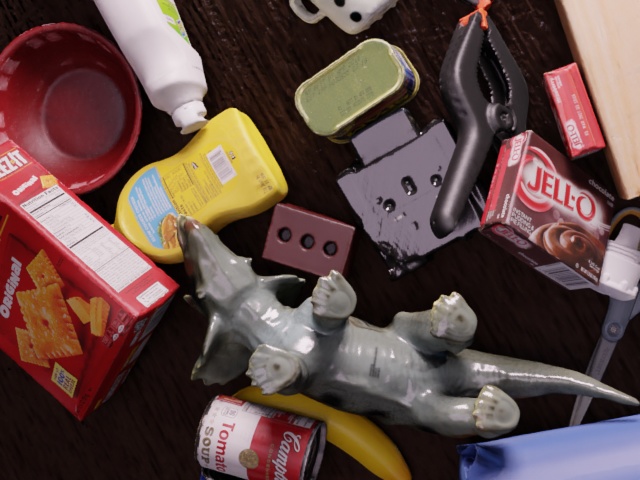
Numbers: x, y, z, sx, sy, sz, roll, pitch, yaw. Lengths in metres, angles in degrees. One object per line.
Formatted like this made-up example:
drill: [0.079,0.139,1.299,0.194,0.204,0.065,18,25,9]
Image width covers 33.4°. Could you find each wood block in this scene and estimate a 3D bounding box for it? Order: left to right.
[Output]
wood block: [0.261,-0.145,0.883,0.090,0.090,0.206,-18,89,12]

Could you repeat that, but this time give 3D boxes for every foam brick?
foam brick: [-0.006,0.001,0.970,0.078,0.051,0.053,16,96,11]

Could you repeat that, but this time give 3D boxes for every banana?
banana: [-0.006,0.173,0.990,0.198,0.037,0.070,13,114,13]

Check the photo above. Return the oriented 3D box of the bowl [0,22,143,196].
bowl: [-0.235,-0.121,1.012,0.162,0.055,0.162,1,93,13]

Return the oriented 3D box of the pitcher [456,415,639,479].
pitcher: [0.245,0.220,0.897,0.243,0.149,0.145,-15,75,10]

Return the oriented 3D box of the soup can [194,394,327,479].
soup can: [-0.052,0.182,0.949,0.102,0.068,0.068,13,96,14]

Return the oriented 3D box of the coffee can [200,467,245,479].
coffee can: [-0.072,0.283,0.974,0.103,0.102,0.140,13,96,11]

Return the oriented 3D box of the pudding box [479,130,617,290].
pudding box: [0.188,-0.022,0.874,0.113,0.039,0.090,33,63,-28]

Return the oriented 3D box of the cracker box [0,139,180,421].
cracker box: [-0.254,0.040,0.986,0.214,0.072,0.164,40,128,7]

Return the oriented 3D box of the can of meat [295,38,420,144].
can of meat: [0.033,-0.131,0.938,0.102,0.084,0.057,-33,86,12]

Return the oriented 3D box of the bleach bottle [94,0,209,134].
bleach bottle: [-0.167,-0.214,0.964,0.068,0.102,0.251,-26,84,15]

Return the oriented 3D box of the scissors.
scissors: [0.276,0.073,0.930,0.096,0.016,0.202,6,95,12]

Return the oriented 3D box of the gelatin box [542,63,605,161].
gelatin box: [0.211,-0.106,0.896,0.030,0.089,0.073,-19,89,12]

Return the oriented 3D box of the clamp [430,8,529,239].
clamp: [0.138,-0.093,0.901,0.036,0.164,0.210,-21,80,50]

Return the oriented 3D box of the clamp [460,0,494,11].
clamp: [0.122,-0.287,0.933,0.120,0.039,0.171,-31,90,18]

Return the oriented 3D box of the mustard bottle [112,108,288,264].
mustard bottle: [-0.130,-0.033,0.991,0.192,0.058,0.096,-33,76,12]
